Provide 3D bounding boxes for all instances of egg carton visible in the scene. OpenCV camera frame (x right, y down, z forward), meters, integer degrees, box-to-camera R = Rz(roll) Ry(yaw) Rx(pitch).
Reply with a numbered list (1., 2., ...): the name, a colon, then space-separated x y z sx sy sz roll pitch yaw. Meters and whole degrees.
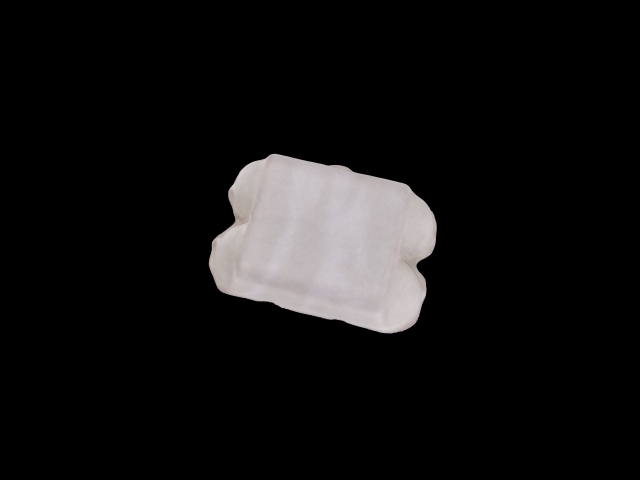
1. egg carton: 0.004 0.001 0.400 0.150 0.069 0.107 13 74 4
